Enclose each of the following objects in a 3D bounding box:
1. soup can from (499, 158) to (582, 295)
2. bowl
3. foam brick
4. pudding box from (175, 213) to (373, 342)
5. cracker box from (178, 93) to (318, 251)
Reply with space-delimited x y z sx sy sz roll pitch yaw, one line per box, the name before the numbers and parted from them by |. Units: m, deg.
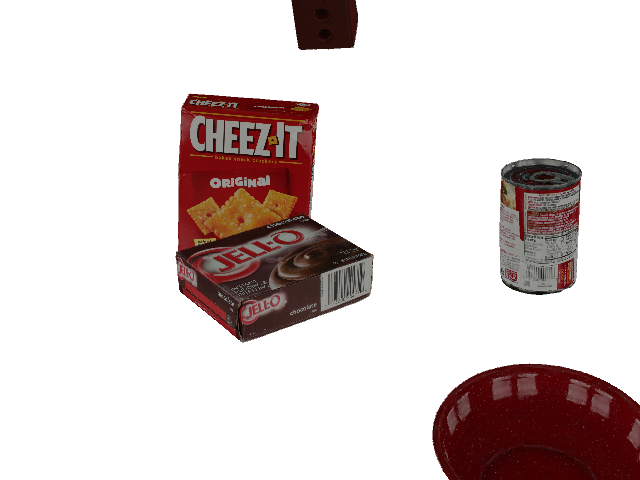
soup can | 0.191 -0.012 0.926 0.068 0.102 0.068 -3 24 1
bowl | 0.160 0.161 0.767 0.162 0.055 0.162 -1 35 1
foam brick | 0.003 -0.217 0.960 0.053 0.051 0.078 -1 -43 9
pudding box | -0.033 0.024 0.756 0.113 0.039 0.090 -16 30 -31
cracker box | -0.091 -0.065 1.323 0.164 0.214 0.072 5 22 1
